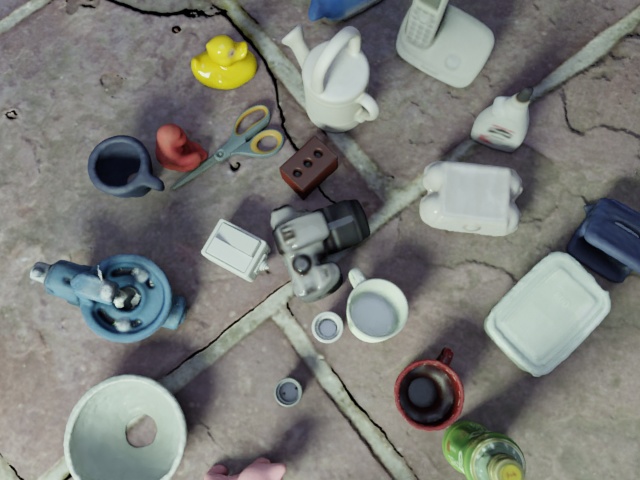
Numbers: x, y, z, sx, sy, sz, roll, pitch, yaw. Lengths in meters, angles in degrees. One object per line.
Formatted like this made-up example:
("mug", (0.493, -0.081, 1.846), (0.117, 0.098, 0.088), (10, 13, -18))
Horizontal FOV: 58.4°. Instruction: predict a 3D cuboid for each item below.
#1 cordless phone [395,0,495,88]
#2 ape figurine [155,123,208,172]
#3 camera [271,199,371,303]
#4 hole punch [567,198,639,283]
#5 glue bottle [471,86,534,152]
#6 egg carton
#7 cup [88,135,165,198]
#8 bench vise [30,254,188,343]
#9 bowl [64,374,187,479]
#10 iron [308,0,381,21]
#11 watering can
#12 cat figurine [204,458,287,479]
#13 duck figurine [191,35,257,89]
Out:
("cordless phone", (0.195, -0.324, 0.857), (0.147, 0.185, 0.094), (30, 81, 8))
("ape figurine", (-0.221, -0.148, 0.879), (0.076, 0.092, 0.078), (-17, 78, -2))
("camera", (0.008, 0.003, 0.836), (0.137, 0.101, 0.143), (-21, 78, -3))
("hole punch", (0.432, -0.006, 0.831), (0.108, 0.091, 0.101), (33, 81, 8))
("glue bottle", (0.274, -0.180, 0.830), (0.078, 0.173, 0.037), (17, 79, 5))
("egg carton", (0.226, -0.062, 0.860), (0.150, 0.069, 0.107), (5, 78, 3))
("cup", (-0.278, -0.096, 0.868), (0.117, 0.095, 0.092), (25, 80, 7))
("bench vise", (-0.302, 0.077, 0.768), (0.207, 0.220, 0.121), (-2, 78, 1))
("bowl", (-0.260, 0.272, 0.800), (0.167, 0.075, 0.167), (0, 78, 2))
("iron", (0.072, -0.465, 0.912), (0.258, 0.141, 0.118), (-31, 79, -5))
("watering can", (0.016, -0.244, 0.840), (0.172, 0.194, 0.101), (21, 79, 6))
("cat figurine", (-0.100, 0.333, 0.761), (0.128, 0.118, 0.067), (-13, 78, -1))
("duck figurine", (-0.157, -0.291, 0.910), (0.104, 0.086, 0.077), (-7, 78, 0))
